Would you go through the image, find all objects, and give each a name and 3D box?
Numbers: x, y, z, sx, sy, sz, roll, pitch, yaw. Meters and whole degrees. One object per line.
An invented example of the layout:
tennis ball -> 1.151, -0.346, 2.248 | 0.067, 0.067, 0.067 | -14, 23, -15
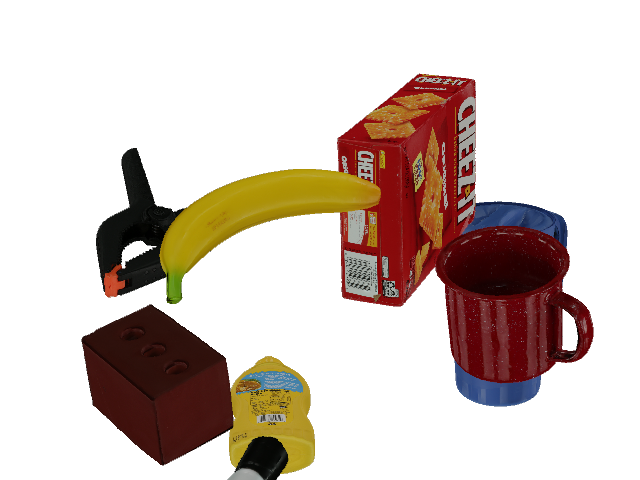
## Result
cracker box -> 0.091, -0.055, 1.046 | 0.072, 0.164, 0.213 | 10, 28, 24
mug -> 0.141, 0.051, 0.760 | 0.117, 0.081, 0.093 | 19, 41, 37
pitcher -> 0.233, 0.077, 1.343 | 0.149, 0.243, 0.145 | 1, 21, 12
mustard bottle -> -0.059, 0.195, 1.263 | 0.096, 0.058, 0.191 | -3, 27, -3
marker -> -0.040, 0.113, 0.415 | 0.020, 0.020, 0.121 | 0, 23, 20
clamp -> -0.167, -0.020, 1.057 | 0.165, 0.036, 0.209 | 21, 40, 17
banana -> -0.048, -0.018, 0.817 | 0.197, 0.070, 0.037 | -27, -14, -24
foam brick -> -0.096, 0.084, 0.627 | 0.052, 0.051, 0.078 | -26, 39, -35
